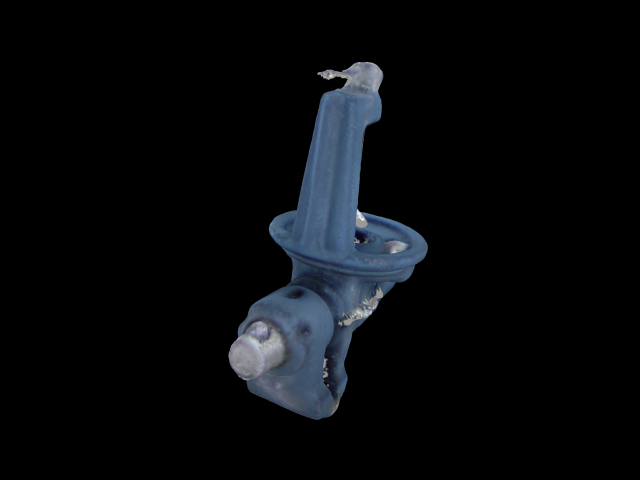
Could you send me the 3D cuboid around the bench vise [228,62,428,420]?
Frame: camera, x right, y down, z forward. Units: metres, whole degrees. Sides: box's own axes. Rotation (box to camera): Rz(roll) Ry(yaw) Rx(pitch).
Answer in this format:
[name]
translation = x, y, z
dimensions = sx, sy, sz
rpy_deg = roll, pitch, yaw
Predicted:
[bench vise]
translation = 0.015, 0.003, 0.398
dimensions = 0.121, 0.220, 0.207
rpy_deg = 5, 34, 8
